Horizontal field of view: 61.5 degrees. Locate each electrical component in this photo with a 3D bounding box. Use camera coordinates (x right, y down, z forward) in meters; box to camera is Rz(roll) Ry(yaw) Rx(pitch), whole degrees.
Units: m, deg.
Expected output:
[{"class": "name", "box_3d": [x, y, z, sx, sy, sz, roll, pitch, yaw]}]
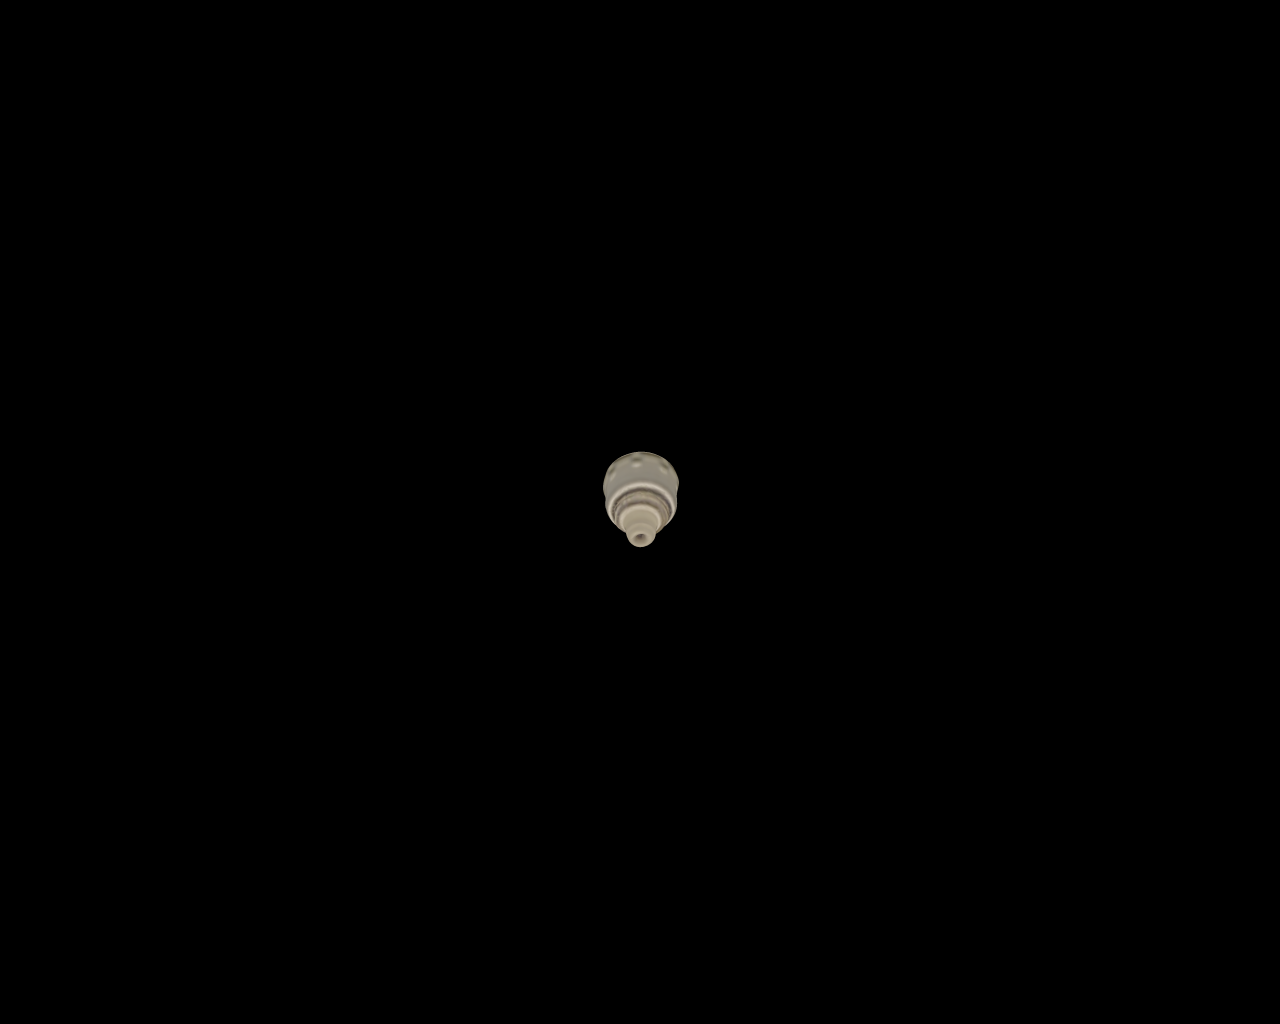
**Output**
[{"class": "electrical component", "box_3d": [0.001, -0.003, 0.650, 0.048, 0.048, 0.062, 0, 39, 0]}]
